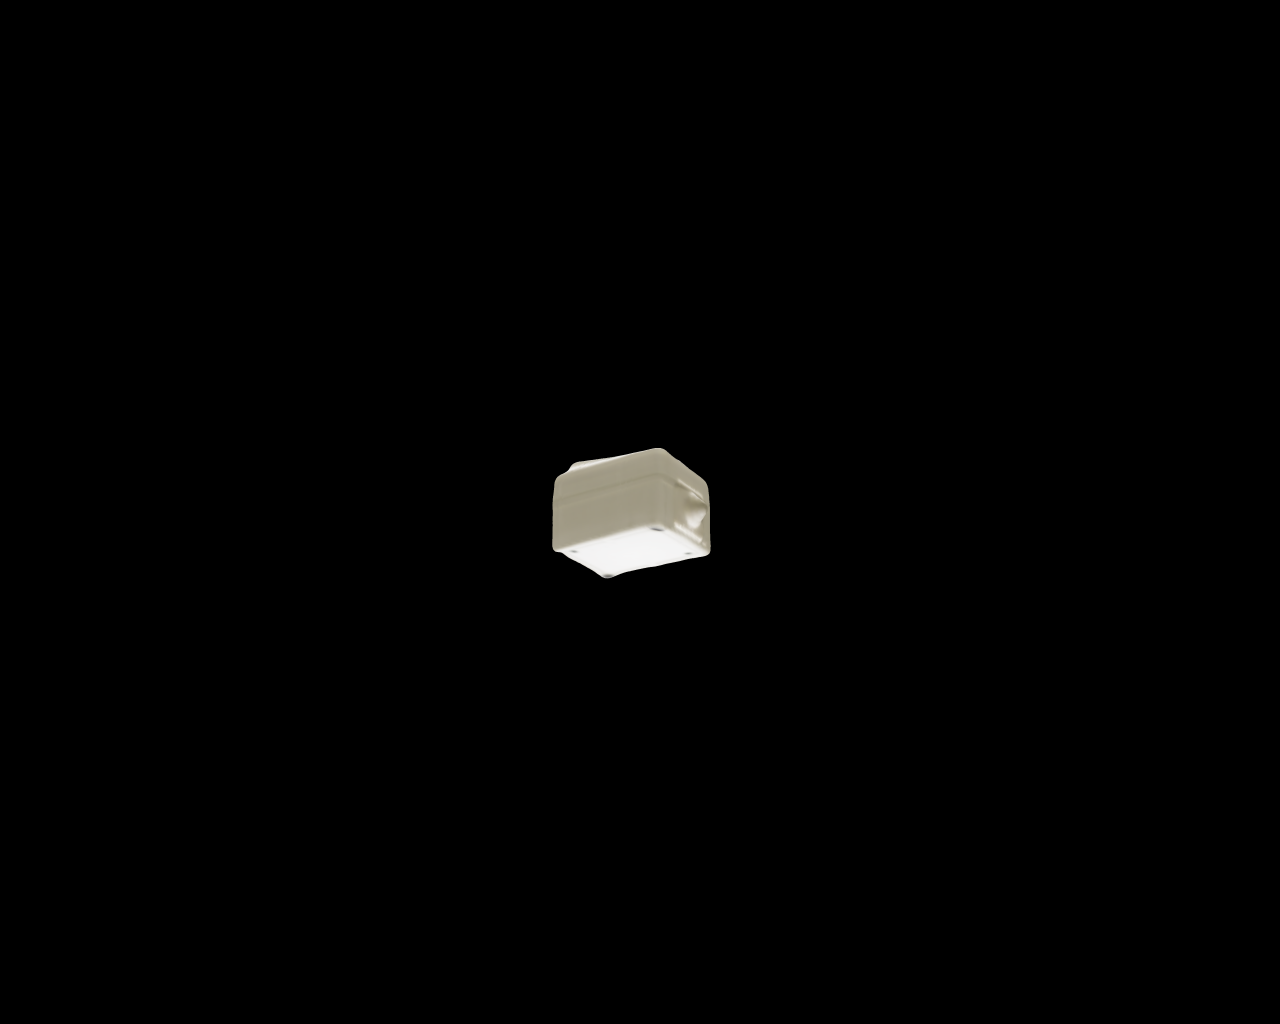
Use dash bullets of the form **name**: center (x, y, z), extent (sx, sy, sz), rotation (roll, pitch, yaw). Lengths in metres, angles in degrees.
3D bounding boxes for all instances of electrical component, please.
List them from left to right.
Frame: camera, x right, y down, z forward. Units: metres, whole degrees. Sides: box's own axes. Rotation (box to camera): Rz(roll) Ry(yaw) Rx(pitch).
- **electrical component**: center (0.001, -0.003, 0.650), extent (0.096, 0.061, 0.061), rotation (-14, -27, 29)
